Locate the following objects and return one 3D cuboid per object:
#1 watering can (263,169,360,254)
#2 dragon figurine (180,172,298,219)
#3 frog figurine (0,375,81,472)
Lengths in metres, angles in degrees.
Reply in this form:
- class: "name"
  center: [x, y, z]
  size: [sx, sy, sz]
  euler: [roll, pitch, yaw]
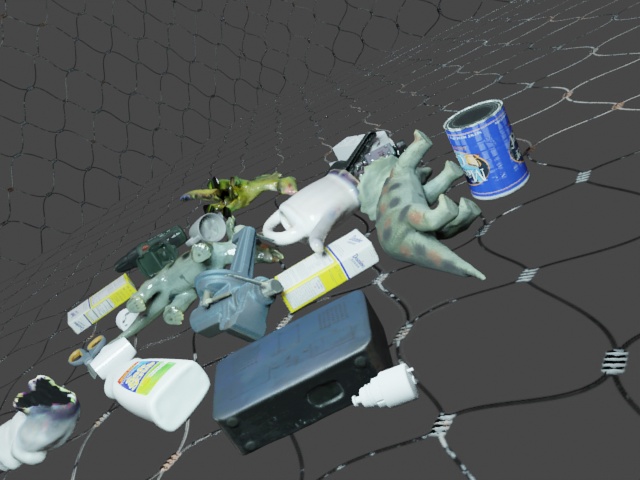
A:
- class: "watering can"
  center: [0.003, -0.053, 1.047]
  size: [0.226, 0.103, 0.349]
  euler: [-34, 20, -15]
- class: "dragon figurine"
  center: [-0.224, -0.152, 1.541]
  size: [0.245, 0.121, 0.411]
  euler: [-21, 20, -41]
- class: "frog figurine"
  center: [-0.482, 0.327, 0.865]
  size: [0.139, 0.122, 0.159]
  euler: [35, 102, 58]
